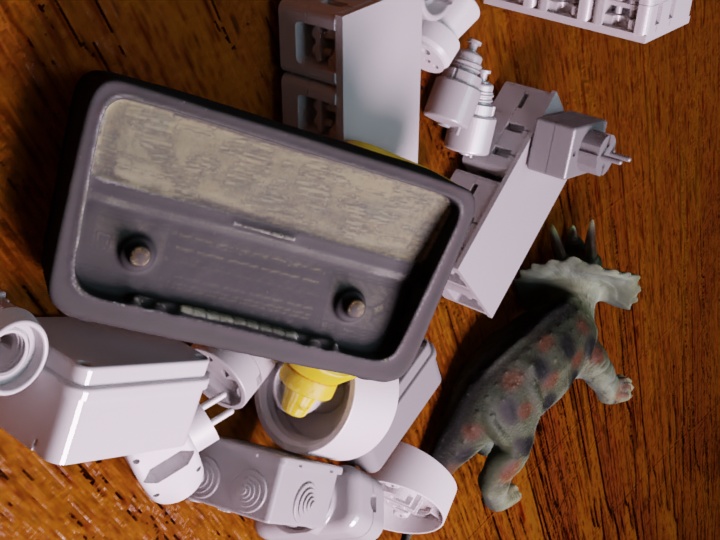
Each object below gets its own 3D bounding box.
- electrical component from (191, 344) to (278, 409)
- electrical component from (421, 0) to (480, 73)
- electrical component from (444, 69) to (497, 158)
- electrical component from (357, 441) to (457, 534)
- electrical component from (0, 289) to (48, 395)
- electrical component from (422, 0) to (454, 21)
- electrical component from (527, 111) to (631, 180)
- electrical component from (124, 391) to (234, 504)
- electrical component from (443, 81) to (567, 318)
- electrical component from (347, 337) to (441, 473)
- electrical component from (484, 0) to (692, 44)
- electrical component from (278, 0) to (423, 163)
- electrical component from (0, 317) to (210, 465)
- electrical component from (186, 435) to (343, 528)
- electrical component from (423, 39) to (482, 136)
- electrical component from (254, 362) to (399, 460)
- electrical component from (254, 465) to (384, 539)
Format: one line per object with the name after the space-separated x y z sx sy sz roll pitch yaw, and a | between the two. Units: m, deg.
-0.088 0.061 0.753 0.047 0.055 0.055 -47 143 -36 | electrical component
0.061 -0.187 0.832 0.055 0.045 0.045 -59 147 -13 | electrical component
0.098 -0.134 0.925 0.040 0.040 0.078 -12 119 -53 | electrical component
0.037 0.203 0.990 0.064 0.099 0.099 -56 147 -30 | electrical component
-0.199 0.037 0.569 0.048 0.055 0.066 0 108 -56 | electrical component
0.039 -0.210 0.783 0.055 0.047 0.055 -34 135 -42 | electrical component
0.198 -0.105 0.940 0.066 0.077 0.047 -19 124 -51 | electrical component
-0.122 0.109 0.728 0.079 0.043 0.077 -31 137 -15 | electrical component
0.124 -0.066 0.986 0.186 0.060 0.105 -60 147 -13 | electrical component
0.007 0.100 0.897 0.113 0.078 0.057 -52 148 -24 | electrical component
0.192 -0.244 0.894 0.089 0.150 0.061 -30 133 -45 | electrical component
-0.008 -0.122 0.752 0.089 0.062 0.150 -34 135 -42 | electrical component
-0.154 0.067 0.635 0.113 0.078 0.057 3 109 -57 | electrical component
-0.074 0.155 0.789 0.100 0.100 0.048 29 73 -59 | electrical component
0.082 -0.152 0.889 0.040 0.040 0.078 15 96 -58 | electrical component
-0.032 0.088 0.808 0.060 0.108 0.108 13 98 -52 | electrical component
-0.035 0.190 0.868 0.059 0.095 0.053 43 42 -56 | electrical component
